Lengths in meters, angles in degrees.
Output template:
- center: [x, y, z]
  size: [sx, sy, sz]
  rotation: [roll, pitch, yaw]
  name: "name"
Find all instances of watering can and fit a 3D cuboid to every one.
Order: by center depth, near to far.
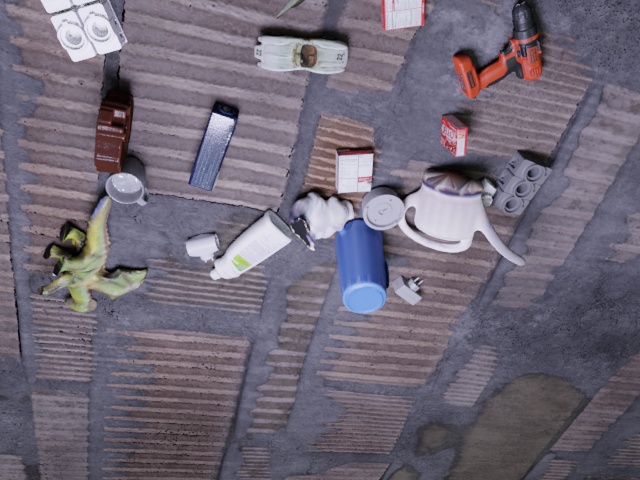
- center: [0.367, -0.060, 1.318]
  size: [0.348, 0.106, 0.219]
  rotation: [15, 123, 17]
  name: "watering can"

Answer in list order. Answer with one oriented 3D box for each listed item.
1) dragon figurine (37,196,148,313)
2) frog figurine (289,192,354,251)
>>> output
- center: [-0.567, 0.064, 1.344]
  size: [0.405, 0.125, 0.240]
  rotation: [-40, 138, 21]
  name: "dragon figurine"
- center: [0.004, -0.067, 1.329]
  size: [0.161, 0.123, 0.135]
  rotation: [-39, 119, -24]
  name: "frog figurine"
